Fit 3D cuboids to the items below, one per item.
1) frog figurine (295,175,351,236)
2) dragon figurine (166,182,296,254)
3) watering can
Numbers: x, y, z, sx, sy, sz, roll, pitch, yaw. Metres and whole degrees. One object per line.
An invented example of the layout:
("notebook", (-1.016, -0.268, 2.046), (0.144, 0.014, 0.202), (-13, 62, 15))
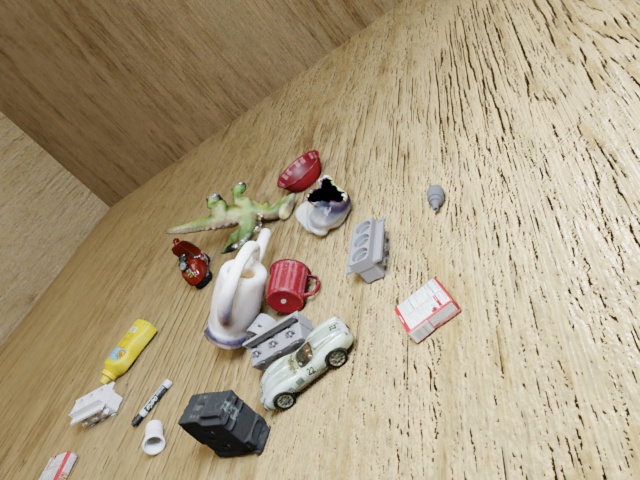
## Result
("frog figurine", (0.004, -0.063, 1.259), (0.156, 0.122, 0.141), (112, 170, -48))
("dragon figurine", (-0.257, -0.045, 1.492), (0.410, 0.120, 0.247), (-25, 32, 0))
("watering can", (-0.167, 0.101, 1.141), (0.352, 0.104, 0.222), (-66, -8, -75))
